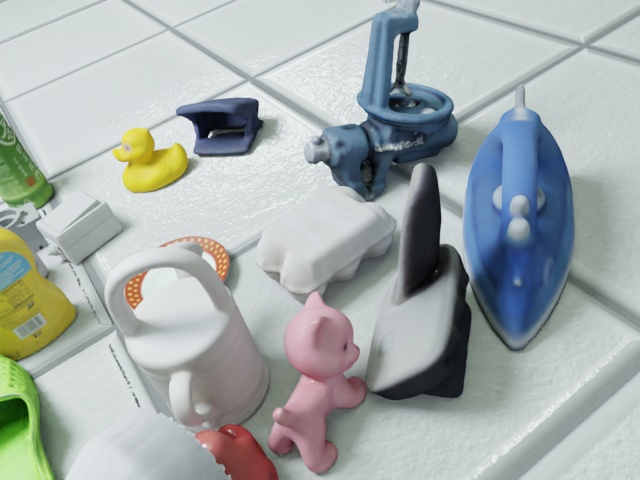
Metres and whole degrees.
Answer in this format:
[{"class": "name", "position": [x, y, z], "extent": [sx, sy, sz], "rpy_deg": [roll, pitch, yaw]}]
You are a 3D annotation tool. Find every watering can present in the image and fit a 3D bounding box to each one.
[{"class": "watering can", "position": [-0.121, 0.075, 0.510], "extent": [0.101, 0.194, 0.172], "rpy_deg": [-29, 44, -15]}]

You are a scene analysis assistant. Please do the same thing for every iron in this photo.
[{"class": "iron", "position": [0.199, -0.035, 0.572], "extent": [0.118, 0.142, 0.258], "rpy_deg": [1, 45, 17]}]

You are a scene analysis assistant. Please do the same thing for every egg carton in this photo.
[{"class": "egg carton", "position": [0.006, 0.002, 0.644], "extent": [0.150, 0.069, 0.107], "rpy_deg": [-36, 46, -21]}]

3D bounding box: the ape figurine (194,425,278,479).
[{"class": "ape figurine", "position": [-0.077, 0.182, 0.460], "extent": [0.076, 0.092, 0.078], "rpy_deg": [15, 50, 30]}]

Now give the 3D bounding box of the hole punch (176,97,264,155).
[{"class": "hole punch", "position": [-0.153, -0.192, 0.882], "extent": [0.108, 0.091, 0.101], "rpy_deg": [1, 45, 17]}]

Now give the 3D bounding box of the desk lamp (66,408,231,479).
[{"class": "desk lamp", "position": [-0.120, 0.231, 0.329], "extent": [0.117, 0.214, 0.203], "rpy_deg": [18, 52, 32]}]

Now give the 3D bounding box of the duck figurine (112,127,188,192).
[{"class": "duck figurine", "position": [-0.254, -0.128, 0.847], "extent": [0.104, 0.086, 0.077], "rpy_deg": [-21, 42, -6]}]

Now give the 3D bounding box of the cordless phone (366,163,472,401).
[{"class": "cordless phone", "position": [0.080, 0.039, 0.496], "extent": [0.094, 0.185, 0.147], "rpy_deg": [-1, 44, 16]}]

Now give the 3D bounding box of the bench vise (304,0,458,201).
[{"class": "bench vise", "position": [0.078, -0.163, 0.686], "extent": [0.121, 0.220, 0.208], "rpy_deg": [26, 56, 36]}]

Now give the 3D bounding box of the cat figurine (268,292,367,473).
[{"class": "cat figurine", "position": [-0.006, 0.113, 0.493], "extent": [0.067, 0.118, 0.128], "rpy_deg": [10, 48, 25]}]

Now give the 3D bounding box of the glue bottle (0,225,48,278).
[{"class": "glue bottle", "position": [-0.393, 0.005, 0.682], "extent": [0.037, 0.173, 0.078], "rpy_deg": [-7, 43, 10]}]
